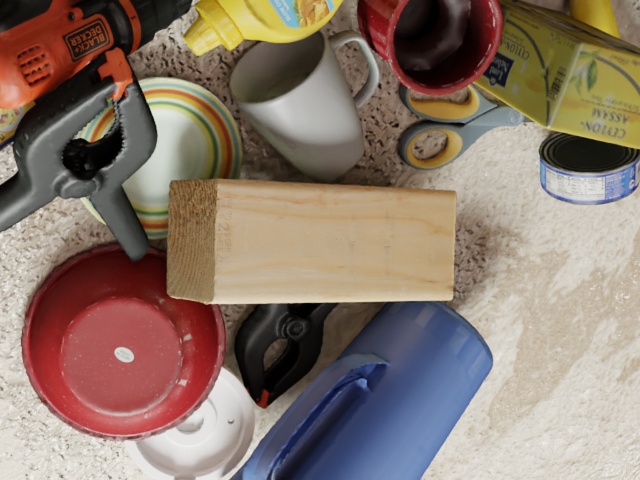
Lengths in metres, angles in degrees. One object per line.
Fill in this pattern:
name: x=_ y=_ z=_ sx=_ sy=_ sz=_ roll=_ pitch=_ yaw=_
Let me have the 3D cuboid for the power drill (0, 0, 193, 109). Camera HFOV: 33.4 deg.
power drill: x=-0.169 y=-0.198 z=0.680 sx=0.184 sy=0.057 sz=0.187 roll=-41 pitch=120 yaw=-42

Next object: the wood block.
wood block: x=-0.006 y=0.002 z=0.822 sx=0.205 sy=0.091 sz=0.090 roll=1 pitch=91 yaw=-30

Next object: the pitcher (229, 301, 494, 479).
pitcher: x=0.035 y=0.157 z=0.890 sx=0.145 sy=0.149 sz=0.242 roll=42 pitch=72 yaw=-6

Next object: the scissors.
scissors: x=0.149 y=-0.091 z=0.911 sx=0.201 sy=0.016 sz=0.096 roll=13 pitch=112 yaw=-26

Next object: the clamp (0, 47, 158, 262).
clamp: x=-0.159 y=-0.044 z=0.724 sx=0.164 sy=0.036 sz=0.210 roll=2 pitch=142 yaw=-39

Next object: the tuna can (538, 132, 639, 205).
tuna can: x=0.232 y=-0.064 z=0.916 sx=0.086 sy=0.086 sz=0.034 roll=-17 pitch=122 yaw=-13

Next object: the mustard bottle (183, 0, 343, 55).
mustard bottle: x=-0.019 y=-0.198 z=0.758 sx=0.191 sy=0.058 sz=0.096 roll=-40 pitch=118 yaw=-3

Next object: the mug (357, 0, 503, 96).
mug: x=0.087 y=-0.174 z=0.805 sx=0.117 sy=0.081 sz=0.093 roll=-42 pitch=123 yaw=4

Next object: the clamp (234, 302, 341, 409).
clamp: x=-0.033 y=0.060 z=0.905 sx=0.120 sy=0.039 sz=0.171 roll=25 pitch=99 yaw=-25

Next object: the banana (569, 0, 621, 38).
banana: x=0.259 y=-0.150 z=0.915 sx=0.197 sy=0.037 sz=0.069 roll=39 pitch=68 yaw=-35

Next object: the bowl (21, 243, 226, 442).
bowl: x=-0.152 y=0.085 z=0.826 sx=0.162 sy=0.055 sz=0.162 roll=-1 pitch=96 yaw=-7

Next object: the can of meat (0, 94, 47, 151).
can of meat: x=-0.232 y=-0.112 z=0.728 sx=0.084 sy=0.057 sz=0.102 roll=-34 pitch=122 yaw=1
